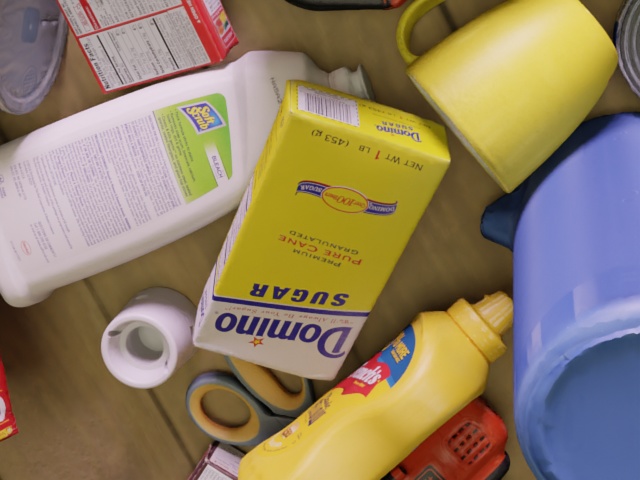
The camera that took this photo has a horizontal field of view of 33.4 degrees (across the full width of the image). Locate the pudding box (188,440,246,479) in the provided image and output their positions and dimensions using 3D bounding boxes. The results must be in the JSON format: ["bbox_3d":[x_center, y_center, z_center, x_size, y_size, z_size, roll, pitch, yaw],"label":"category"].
[{"bbox_3d":[-0.047,0.200,0.711,0.113,0.039,0.090,33,106,-2],"label":"pudding box"}]

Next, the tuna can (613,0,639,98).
[{"bbox_3d":[0.204,-0.110,0.579,0.086,0.033,0.086,3,105,10],"label":"tuna can"}]

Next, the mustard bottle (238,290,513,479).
[{"bbox_3d":[0.040,0.098,0.631,0.191,0.096,0.058,-40,95,4],"label":"mustard bottle"}]

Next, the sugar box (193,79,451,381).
[{"bbox_3d":[-0.004,0.001,0.610,0.093,0.048,0.176,16,124,-11],"label":"sugar box"}]

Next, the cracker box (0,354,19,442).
[{"bbox_3d":[-0.277,0.022,0.661,0.164,0.071,0.214,4,109,40],"label":"cracker box"}]

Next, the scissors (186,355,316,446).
[{"bbox_3d":[-0.010,0.141,0.698,0.096,0.016,0.202,-33,96,15],"label":"scissors"}]

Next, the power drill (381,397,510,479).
[{"bbox_3d":[0.087,0.215,0.661,0.184,0.057,0.187,-45,96,2],"label":"power drill"}]

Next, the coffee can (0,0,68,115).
[{"bbox_3d":[-0.232,-0.136,0.622,0.140,0.102,0.103,12,107,8],"label":"coffee can"}]

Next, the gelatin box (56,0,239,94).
[{"bbox_3d":[-0.102,-0.131,0.619,0.089,0.030,0.073,-10,121,27],"label":"gelatin box"}]

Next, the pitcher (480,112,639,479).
[{"bbox_3d":[0.165,0.031,0.515,0.149,0.242,0.145,-39,98,24],"label":"pitcher"}]

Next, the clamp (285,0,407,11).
[{"bbox_3d":[-0.028,-0.179,0.604,0.171,0.039,0.120,46,110,1],"label":"clamp"}]

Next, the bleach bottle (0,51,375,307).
[{"bbox_3d":[-0.086,-0.043,0.641,0.251,0.068,0.102,-17,101,13],"label":"bleach bottle"}]
